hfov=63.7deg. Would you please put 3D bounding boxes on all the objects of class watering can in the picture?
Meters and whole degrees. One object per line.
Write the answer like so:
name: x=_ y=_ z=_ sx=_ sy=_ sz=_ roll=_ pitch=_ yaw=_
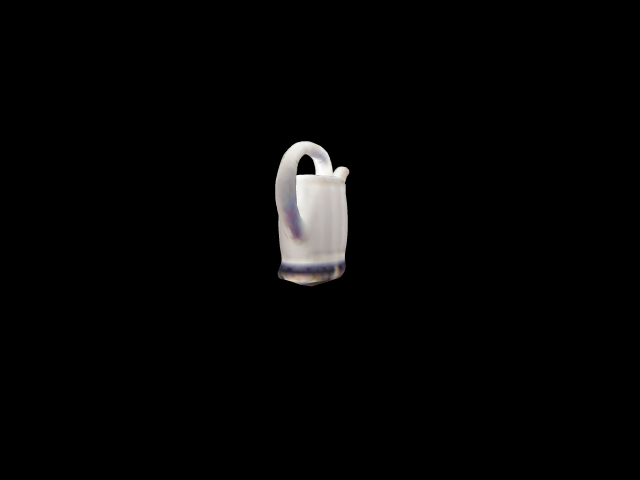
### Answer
watering can: x=0.003 y=-0.043 z=0.850 sx=0.104 sy=0.224 sz=0.348 roll=0 pitch=2 yaw=17
